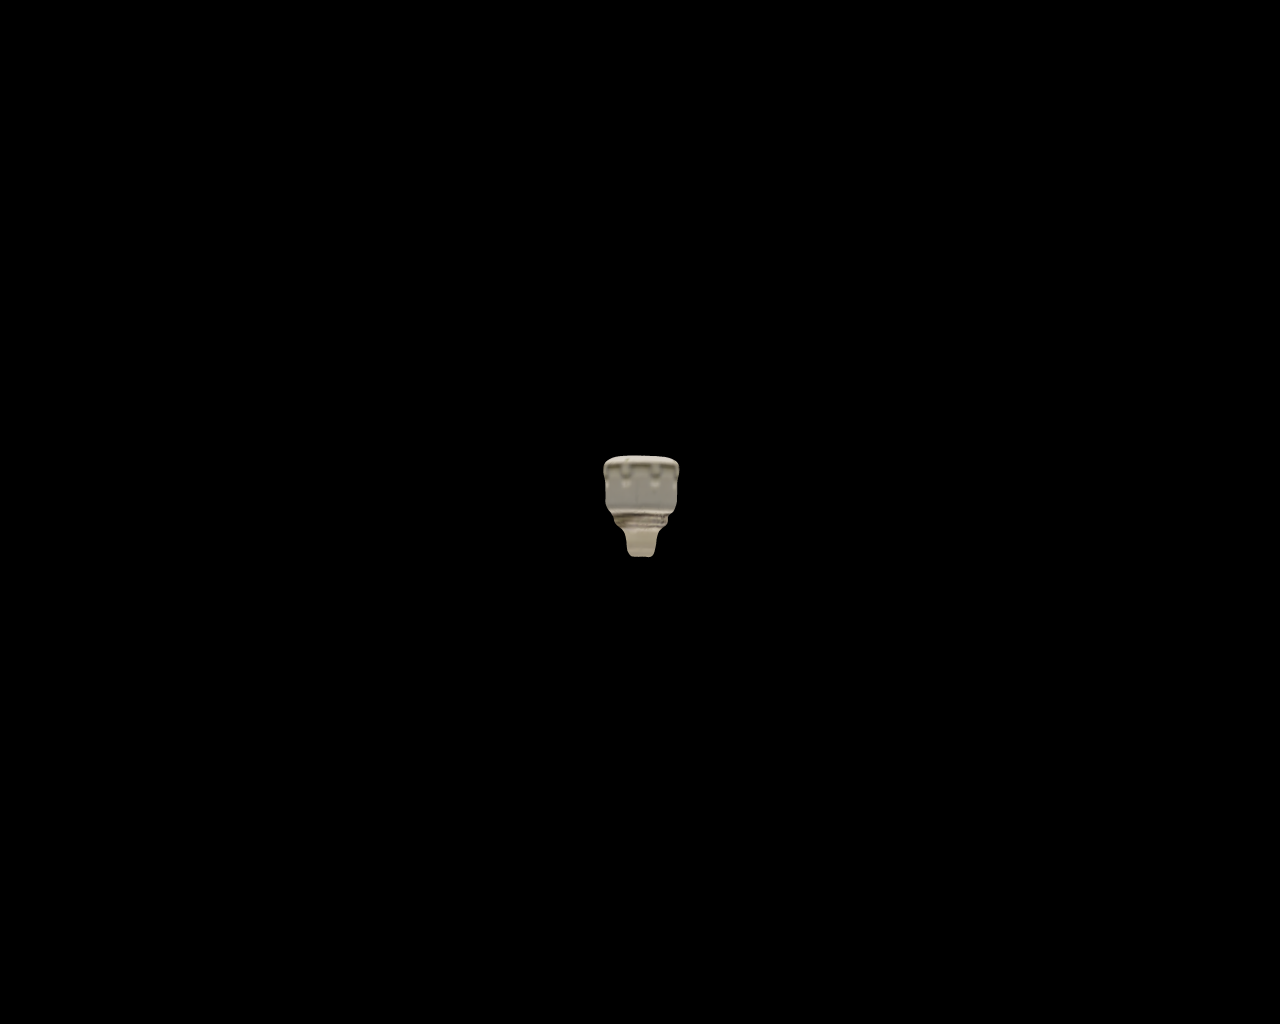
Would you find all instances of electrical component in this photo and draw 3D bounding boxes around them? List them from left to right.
[{"bbox_3d":[0.001,-0.003,0.650,0.048,0.062,0.048,0,-2,0],"label":"electrical component"}]
